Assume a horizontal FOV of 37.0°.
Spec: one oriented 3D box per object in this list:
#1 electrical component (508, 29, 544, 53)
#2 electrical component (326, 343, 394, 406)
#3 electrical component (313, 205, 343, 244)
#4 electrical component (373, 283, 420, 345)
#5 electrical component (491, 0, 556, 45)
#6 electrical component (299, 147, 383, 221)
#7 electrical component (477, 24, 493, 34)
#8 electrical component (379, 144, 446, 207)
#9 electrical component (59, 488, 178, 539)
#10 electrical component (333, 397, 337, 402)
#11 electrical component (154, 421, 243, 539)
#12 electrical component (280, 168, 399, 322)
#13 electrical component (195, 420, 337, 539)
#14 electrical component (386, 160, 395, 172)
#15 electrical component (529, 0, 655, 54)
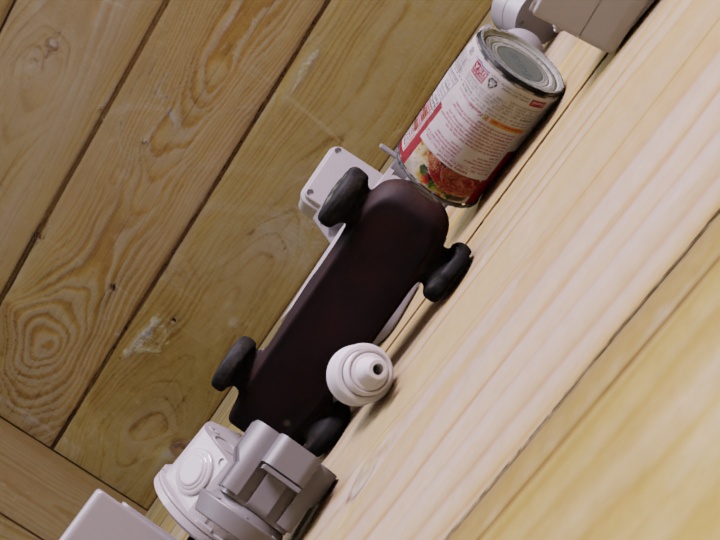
[{"bbox_3d":[0.124,-0.167,0.893,0.078,0.040,0.040,-59,5,-38],"label":"electrical component"},{"bbox_3d":[0.003,0.057,0.596,0.035,0.035,0.061,-57,6,-15],"label":"electrical component"},{"bbox_3d":[0.008,-0.041,1.121,0.076,0.083,0.047,-1,-44,-46],"label":"electrical component"},{"bbox_3d":[0.011,0.000,0.774,0.095,0.059,0.053,-58,4,-28],"label":"electrical component"},{"bbox_3d":[0.173,-0.251,0.904,0.073,0.052,0.138,47,115,46],"label":"electrical component"},{"bbox_3d":[-0.005,-0.077,1.213,0.078,0.113,0.057,-57,1,-15],"label":"electrical component"},{"bbox_3d":[0.095,-0.132,0.811,0.096,0.062,0.061,-59,5,-37],"label":"electrical component"},{"bbox_3d":[0.048,-0.091,0.963,0.052,0.074,0.138,-56,4,8],"label":"electrical component"},{"bbox_3d":[-0.130,0.184,0.644,0.056,0.109,0.109,-55,3,-18],"label":"electrical component"},{"bbox_3d":[-0.036,0.075,0.721,0.048,0.062,0.048,-56,4,6],"label":"electrical component"},{"bbox_3d":[-0.082,0.136,0.660,0.051,0.080,0.080,-51,4,4],"label":"electrical component"},{"bbox_3d":[0.000,0.000,0.907,0.105,0.060,0.186,-57,4,-18],"label":"electrical component"},{"bbox_3d":[-0.052,0.121,0.585,0.057,0.058,0.078,-55,3,-15],"label":"electrical component"},{"bbox_3d":[0.042,-0.074,1.070,0.080,0.051,0.080,-56,4,6],"label":"electrical component"},{"bbox_3d":[0.140,-0.167,0.596,0.096,0.061,0.061,-62,1,39],"label":"electrical component"}]
